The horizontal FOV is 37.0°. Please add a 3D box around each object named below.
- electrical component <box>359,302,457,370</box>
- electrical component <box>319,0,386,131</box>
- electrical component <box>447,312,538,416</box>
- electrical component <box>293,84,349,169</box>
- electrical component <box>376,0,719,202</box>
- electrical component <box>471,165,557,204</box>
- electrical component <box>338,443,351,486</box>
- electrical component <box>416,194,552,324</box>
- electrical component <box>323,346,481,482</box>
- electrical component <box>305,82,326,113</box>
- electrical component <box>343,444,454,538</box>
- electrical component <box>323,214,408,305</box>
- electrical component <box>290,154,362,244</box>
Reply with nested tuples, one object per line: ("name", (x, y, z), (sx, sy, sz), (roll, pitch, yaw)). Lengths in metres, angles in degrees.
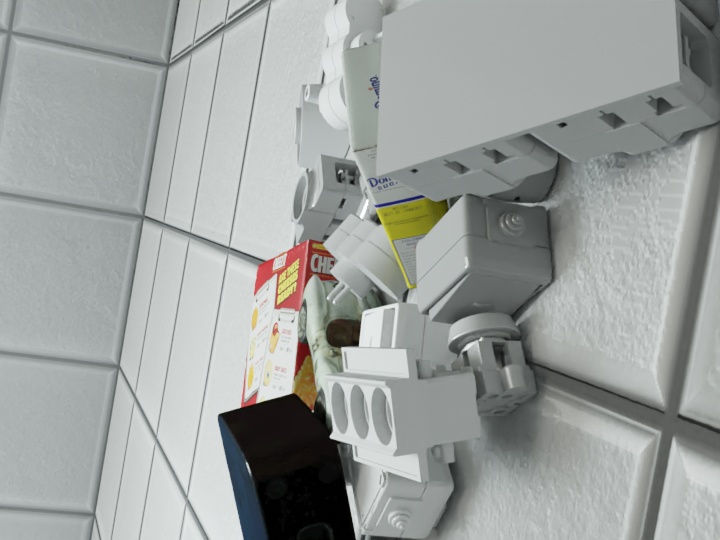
("electrical component", (0.031, 0.061, 0.826), (0.096, 0.061, 0.061), (161, 117, -70))
("electrical component", (0.004, -0.211, 1.055), (0.074, 0.052, 0.138), (-20, 61, 52))
("electrical component", (0.083, 0.061, 0.696), (0.066, 0.048, 0.055), (128, 138, -56))
("electrical component", (-0.041, -0.158, 1.181), (0.099, 0.064, 0.099), (-178, 90, -84))
("electrical component", (0.101, -0.112, 0.595), (0.186, 0.060, 0.105), (-14, 65, 40))
("electrical component", (0.090, -0.088, 0.693), (0.043, 0.077, 0.079), (-116, 42, -61))
("electrical component", (-0.028, 0.144, 0.933), (0.044, 0.079, 0.077), (-24, 57, 51))
("electrical component", (0.082, -0.005, 0.701), (0.096, 0.062, 0.061), (130, 144, -58))
("electrical component", (0.026, 0.088, 0.695), (0.121, 0.063, 0.078), (170, 94, -70))
("electrical component", (-0.025, -0.176, 1.107), (0.043, 0.062, 0.043), (-171, 90, -72))
("electrical component", (0.031, 0.149, 0.781), (0.096, 0.061, 0.061), (-103, 28, -50))
("electrical component", (0.000, 0.000, 0.915), (0.073, 0.052, 0.138), (-48, 18, -5))
("electrical component", (-0.035, -0.069, 1.094), (0.089, 0.056, 0.050), (119, 153, -46))
